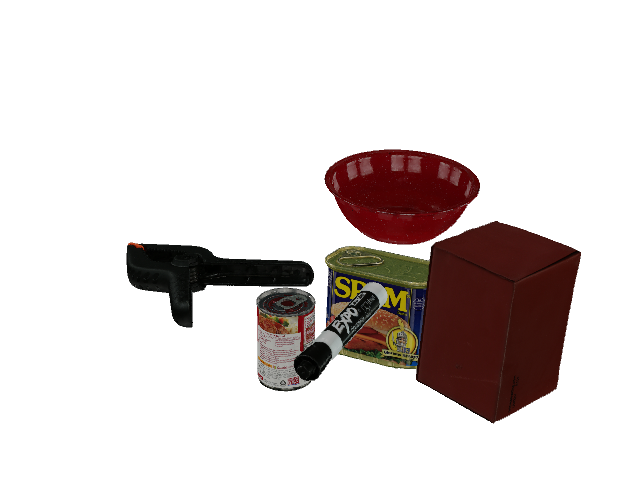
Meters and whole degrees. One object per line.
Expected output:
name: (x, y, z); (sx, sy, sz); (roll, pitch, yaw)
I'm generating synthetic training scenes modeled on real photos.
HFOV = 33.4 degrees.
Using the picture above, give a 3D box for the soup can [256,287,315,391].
soup can: (-0.040, 0.115, 1.240); (0.068, 0.102, 0.068); (1, 24, -1)

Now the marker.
marker: (0.014, 0.060, 0.711); (0.020, 0.020, 0.121); (0, 21, 27)

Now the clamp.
clamp: (-0.135, 0.037, 1.065); (0.210, 0.036, 0.164); (11, 21, 38)

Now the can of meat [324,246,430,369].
can of meat: (0.053, 0.059, 0.926); (0.102, 0.084, 0.057); (12, 21, 25)

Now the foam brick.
foam brick: (0.084, 0.038, 0.515); (0.052, 0.078, 0.051); (-18, 33, -40)

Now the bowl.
bowl: (0.084, -0.040, 1.121); (0.162, 0.055, 0.162); (1, 28, -1)
